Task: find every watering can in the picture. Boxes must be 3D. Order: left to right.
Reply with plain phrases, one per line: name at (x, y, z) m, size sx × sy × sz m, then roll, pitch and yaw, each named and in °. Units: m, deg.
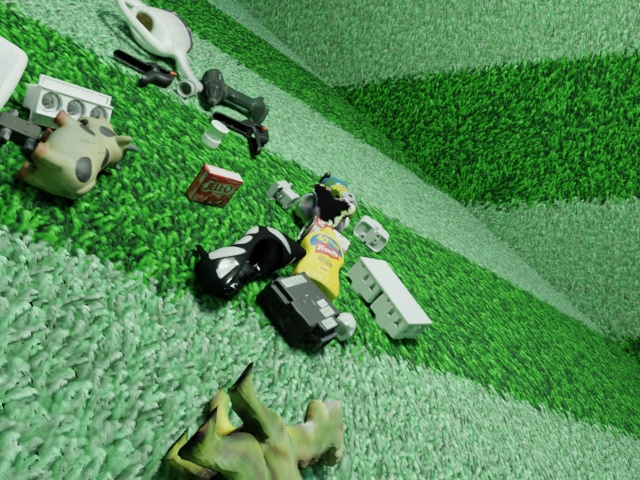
watering can at (-0.430, -0.558, 1.463) m, size 0.103 × 0.346 × 0.228 m, roll -39°, pitch 8°, yaw 21°

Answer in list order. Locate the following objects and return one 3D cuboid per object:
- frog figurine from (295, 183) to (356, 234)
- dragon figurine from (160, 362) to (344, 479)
frog figurine at (0.004, -0.063, 1.260) m, size 0.137 × 0.124 × 0.158 m, roll 11°, pitch -11°, yaw -13°
dragon figurine at (-0.053, 0.275, 0.521) m, size 0.121 × 0.242 × 0.416 m, roll -41°, pitch 4°, yaw 23°
